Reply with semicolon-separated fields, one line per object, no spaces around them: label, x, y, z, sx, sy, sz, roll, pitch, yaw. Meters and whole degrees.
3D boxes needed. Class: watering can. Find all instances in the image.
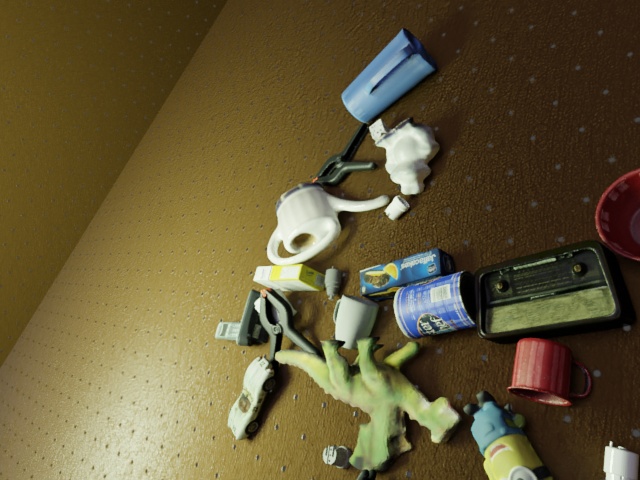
watering can;0.004;-0.067;1.330;0.346;0.102;0.229;-31;44;11

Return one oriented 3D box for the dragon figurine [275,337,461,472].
dragon figurine;0.078;0.315;0.989;0.407;0.121;0.246;-15;68;34

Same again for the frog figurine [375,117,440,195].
frog figurine;0.217;-0.189;1.199;0.136;0.123;0.160;-27;85;23
